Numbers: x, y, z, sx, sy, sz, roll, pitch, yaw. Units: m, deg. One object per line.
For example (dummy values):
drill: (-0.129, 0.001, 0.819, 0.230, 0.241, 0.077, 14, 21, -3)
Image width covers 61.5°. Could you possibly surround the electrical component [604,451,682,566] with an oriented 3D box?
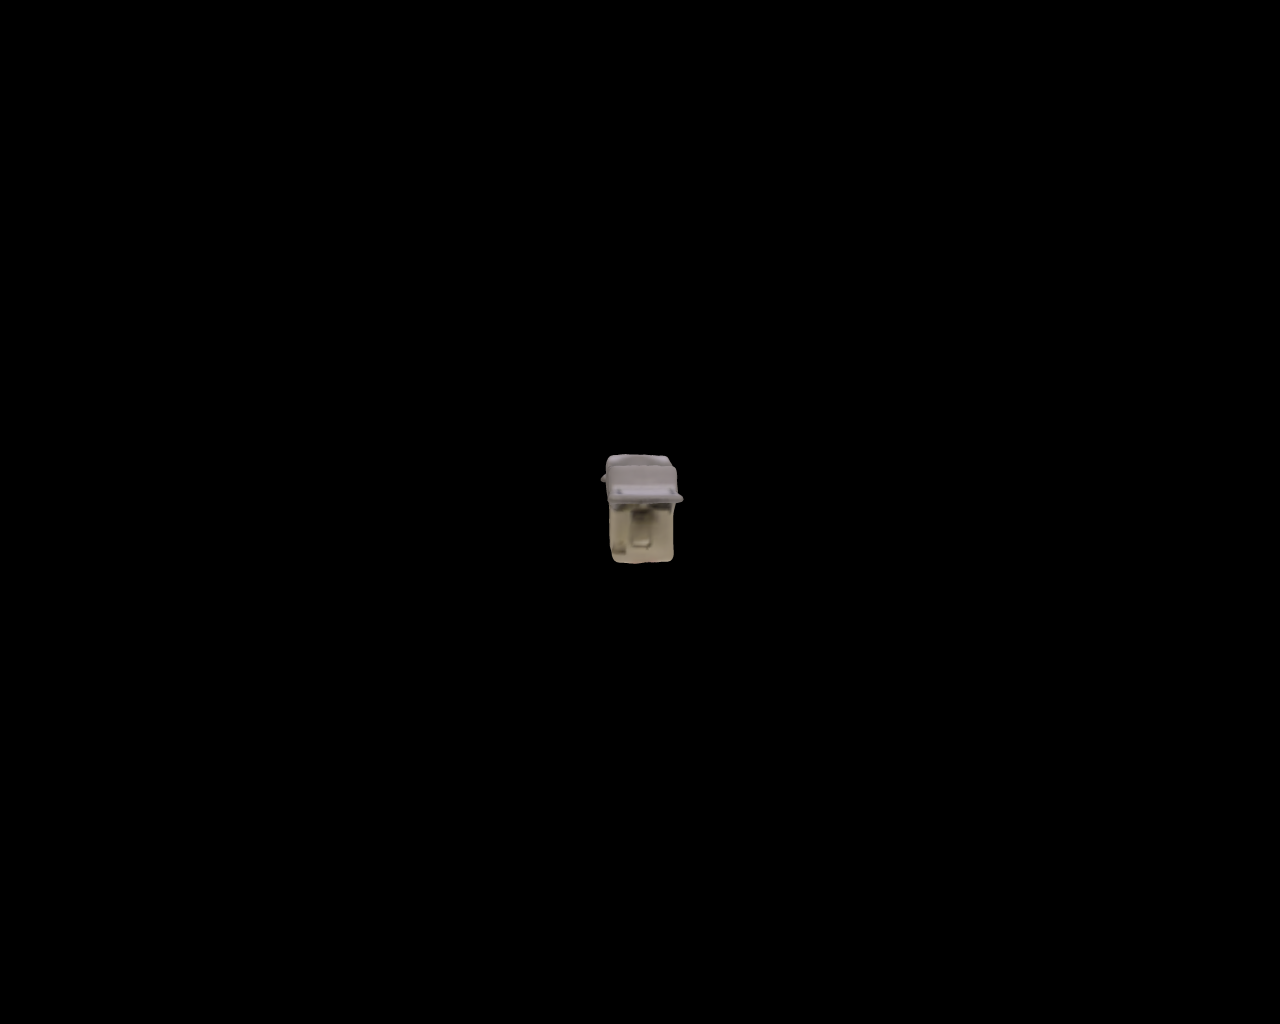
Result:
electrical component: (0.001, -0.003, 0.650, 0.042, 0.063, 0.081, -1, 11, -4)
